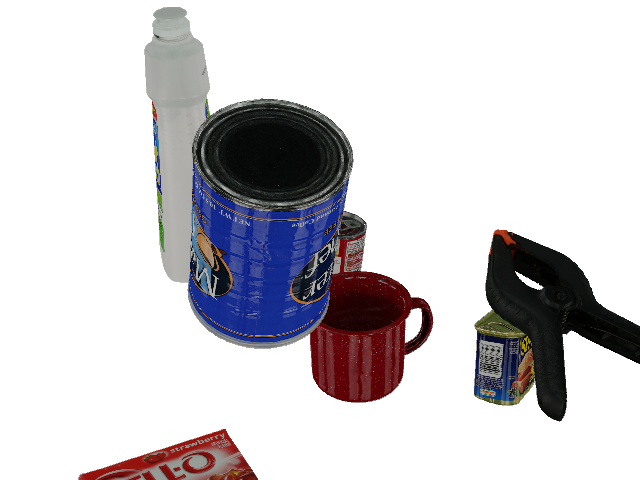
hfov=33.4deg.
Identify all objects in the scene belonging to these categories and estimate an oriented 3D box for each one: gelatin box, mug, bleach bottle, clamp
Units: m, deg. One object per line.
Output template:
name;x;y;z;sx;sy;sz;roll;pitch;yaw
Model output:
gelatin box;-0.079;0.143;0.577;0.089;0.030;0.073;-14;27;-21
mug;0.043;0.083;0.928;0.117;0.081;0.093;-14;34;-18
bleach bottle;-0.123;-0.089;0.960;0.068;0.251;0.102;-6;34;-7
clamp;0.184;0.054;0.780;0.120;0.039;0.171;-3;45;-20

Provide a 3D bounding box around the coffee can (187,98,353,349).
coffee can;-0.037;-0.009;0.721;0.102;0.103;0.140;0;-43;-8

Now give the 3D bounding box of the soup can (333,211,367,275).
soup can;0.013;0.025;1.199;0.068;0.102;0.068;5;27;-3

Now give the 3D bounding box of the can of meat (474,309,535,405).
can of meat;0.208;0.128;1.189;0.058;0.084;0.101;8;14;25
